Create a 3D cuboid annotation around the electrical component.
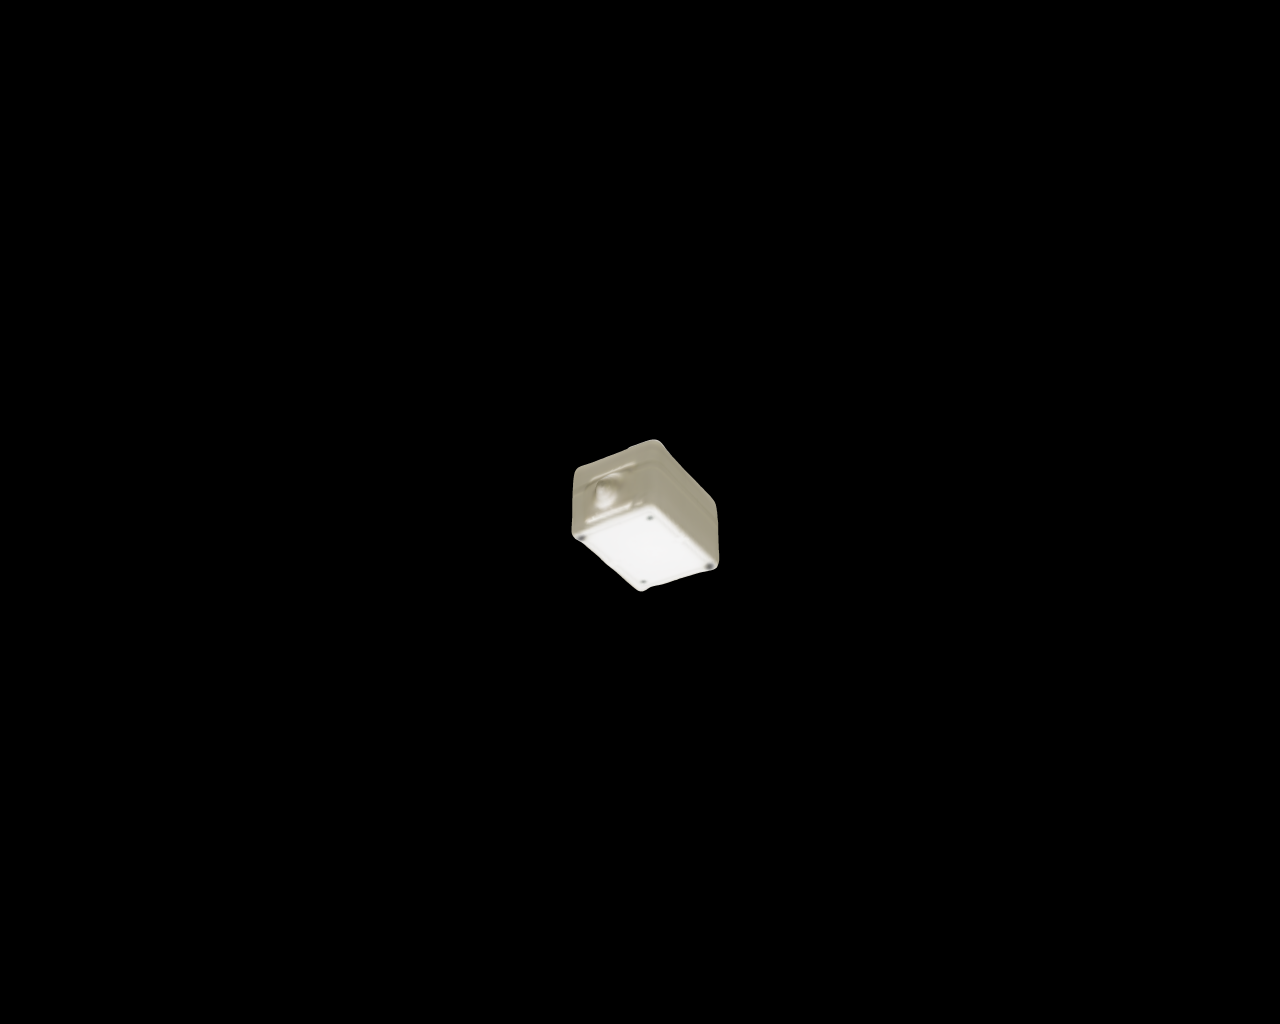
[{"bbox_3d":[0.001,-0.003,0.650,0.061,0.061,0.096,-20,-40,25],"label":"electrical component"}]
